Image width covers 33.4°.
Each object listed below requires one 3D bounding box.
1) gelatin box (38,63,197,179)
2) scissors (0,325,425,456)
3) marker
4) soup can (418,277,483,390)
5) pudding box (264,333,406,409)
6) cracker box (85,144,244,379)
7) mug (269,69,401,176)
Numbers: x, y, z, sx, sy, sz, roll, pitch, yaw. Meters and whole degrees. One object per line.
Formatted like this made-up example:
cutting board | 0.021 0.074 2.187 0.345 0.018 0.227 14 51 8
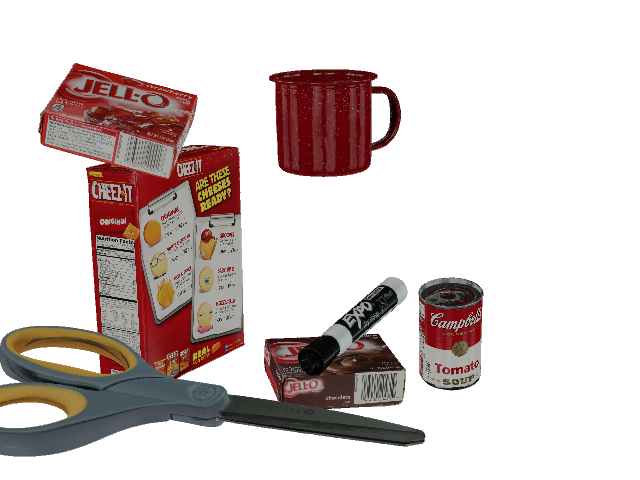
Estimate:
gelatin box | -0.133 -0.081 0.708 0.089 0.030 0.073 15 34 -4
scissors | -0.066 0.077 0.455 0.202 0.016 0.096 14 29 24
marker | 0.021 0.053 0.671 0.020 0.020 0.120 0 20 31
soup can | 0.139 0.100 1.141 0.068 0.102 0.068 -2 24 1
pudding box | 0.011 0.117 0.963 0.113 0.039 0.090 0 17 -13
cracker box | -0.149 0.022 1.055 0.072 0.214 0.163 6 15 30
mug | 0.014 -0.103 0.923 0.117 0.081 0.093 -7 16 -20
